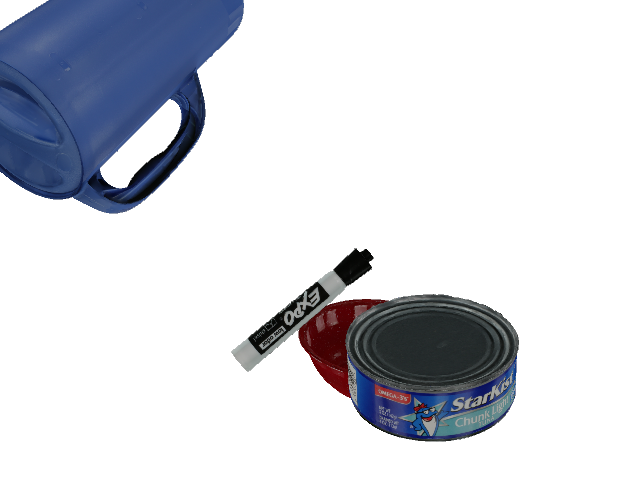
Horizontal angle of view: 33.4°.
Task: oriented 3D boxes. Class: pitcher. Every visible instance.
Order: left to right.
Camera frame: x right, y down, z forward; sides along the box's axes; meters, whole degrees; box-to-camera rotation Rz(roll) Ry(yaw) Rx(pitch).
[{"bbox_3d":[-0.163,-0.145,0.870,0.145,0.149,0.242,20,49,27],"label":"pitcher"}]

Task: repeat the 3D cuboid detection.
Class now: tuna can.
[{"bbox_3d":[0.056,0.063,0.536,0.086,0.034,0.086,-3,27,1],"label":"tuna can"}]

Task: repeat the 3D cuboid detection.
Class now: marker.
[{"bbox_3d":[-0.011,0.048,0.758,0.121,0.020,0.020,-40,4,-4],"label":"marker"}]

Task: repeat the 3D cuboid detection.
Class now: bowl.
[{"bbox_3d":[0.057,0.121,1.104,0.162,0.055,0.162,2,25,-1],"label":"bowl"}]
